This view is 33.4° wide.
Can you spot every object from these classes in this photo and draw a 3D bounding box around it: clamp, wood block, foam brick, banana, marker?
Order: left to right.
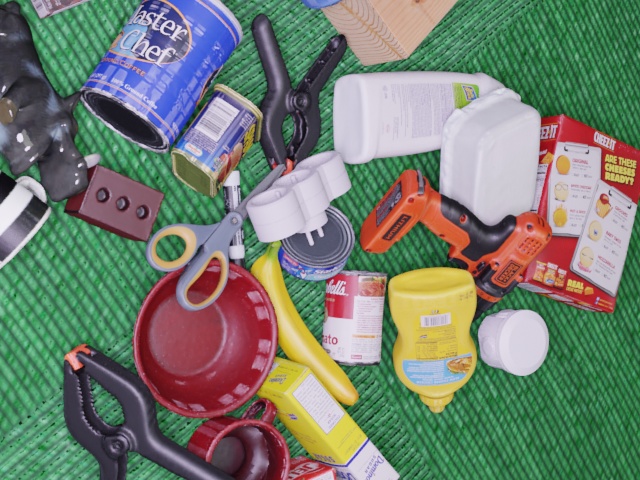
[{"bbox_3d":[-0.201,-0.036,1.044,0.078,0.051,0.053,24,80,-30],"label":"foam brick"},{"bbox_3d":[-0.196,0.203,1.042,0.165,0.036,0.210,-34,93,17],"label":"clamp"},{"bbox_3d":[-0.090,-0.013,1.131,0.020,0.020,0.121,-7,95,-31],"label":"marker"},{"bbox_3d":[-0.037,-0.157,1.146,0.120,0.039,0.171,16,84,-30],"label":"clamp"},{"bbox_3d":[-0.026,0.094,1.141,0.037,0.070,0.198,-33,100,-29],"label":"banana"},{"bbox_3d":[0.109,-0.302,1.200,0.206,0.090,0.090,-50,116,-20],"label":"wood block"}]

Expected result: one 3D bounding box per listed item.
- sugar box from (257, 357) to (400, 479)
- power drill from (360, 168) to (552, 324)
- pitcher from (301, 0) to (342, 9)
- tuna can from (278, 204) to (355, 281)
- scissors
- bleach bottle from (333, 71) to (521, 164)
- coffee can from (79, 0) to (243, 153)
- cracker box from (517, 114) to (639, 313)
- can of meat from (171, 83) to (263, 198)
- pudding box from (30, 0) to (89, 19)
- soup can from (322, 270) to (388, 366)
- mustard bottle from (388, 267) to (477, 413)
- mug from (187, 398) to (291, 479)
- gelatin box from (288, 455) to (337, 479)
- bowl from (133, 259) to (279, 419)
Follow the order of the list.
[{"bbox_3d":[0.002,0.204,1.153,0.048,0.093,0.176,-44,112,-21],"label":"sugar box"},{"bbox_3d":[0.143,0.013,1.220,0.187,0.057,0.185,25,122,-19],"label":"power drill"},{"bbox_3d":[-0.032,-0.369,1.099,0.149,0.145,0.242,-43,116,-10],"label":"pitcher"},{"bbox_3d":[-0.008,0.001,1.149,0.086,0.034,0.086,6,56,-10],"label":"tuna can"},{"bbox_3d":[-0.107,-0.022,1.075,0.096,0.016,0.201,32,59,-18],"label":"scissors"},{"bbox_3d":[0.134,-0.144,1.239,0.250,0.068,0.102,-5,98,-34],"label":"bleach bottle"},{"bbox_3d":[-0.154,-0.171,1.038,0.102,0.103,0.140,38,73,-27],"label":"coffee can"},{"bbox_3d":[0.316,-0.030,1.347,0.164,0.072,0.213,18,81,-32],"label":"cracker box"},{"bbox_3d":[-0.105,-0.097,1.072,0.057,0.102,0.084,34,76,3],"label":"can of meat"},{"bbox_3d":[-0.248,-0.279,1.013,0.089,0.039,0.113,-30,107,-27],"label":"pudding box"},{"bbox_3d":[0.038,0.085,1.185,0.068,0.069,0.102,4,91,-31],"label":"soup can"},{"bbox_3d":[0.131,0.123,1.225,0.096,0.058,0.191,-7,124,0],"label":"mustard bottle"},{"bbox_3d":[-0.083,0.216,1.104,0.093,0.082,0.117,33,75,-21],"label":"mug"},{"bbox_3d":[-0.035,0.265,1.144,0.089,0.073,0.030,-19,100,-29],"label":"gelatin box"},{"bbox_3d":[-0.125,0.099,1.093,0.161,0.055,0.162,-1,93,-31],"label":"bowl"}]
